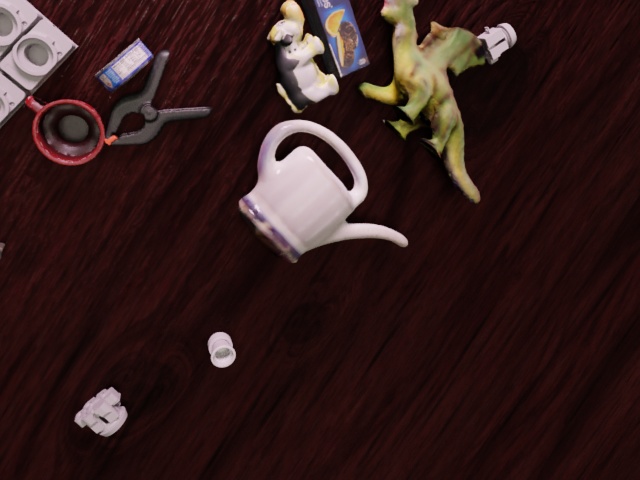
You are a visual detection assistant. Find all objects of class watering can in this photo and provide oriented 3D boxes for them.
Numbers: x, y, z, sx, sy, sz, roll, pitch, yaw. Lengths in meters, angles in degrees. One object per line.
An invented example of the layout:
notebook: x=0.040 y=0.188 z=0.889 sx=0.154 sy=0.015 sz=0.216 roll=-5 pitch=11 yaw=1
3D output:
watering can: x=0.003 y=-0.046 z=0.916 sx=0.225 sy=0.105 sz=0.343 roll=-42 pitch=115 yaw=-2

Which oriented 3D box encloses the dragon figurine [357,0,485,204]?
dragon figurine: x=0.226 y=-0.276 z=0.933 sx=0.405 sy=0.123 sz=0.244 roll=41 pitch=82 yaw=-27
